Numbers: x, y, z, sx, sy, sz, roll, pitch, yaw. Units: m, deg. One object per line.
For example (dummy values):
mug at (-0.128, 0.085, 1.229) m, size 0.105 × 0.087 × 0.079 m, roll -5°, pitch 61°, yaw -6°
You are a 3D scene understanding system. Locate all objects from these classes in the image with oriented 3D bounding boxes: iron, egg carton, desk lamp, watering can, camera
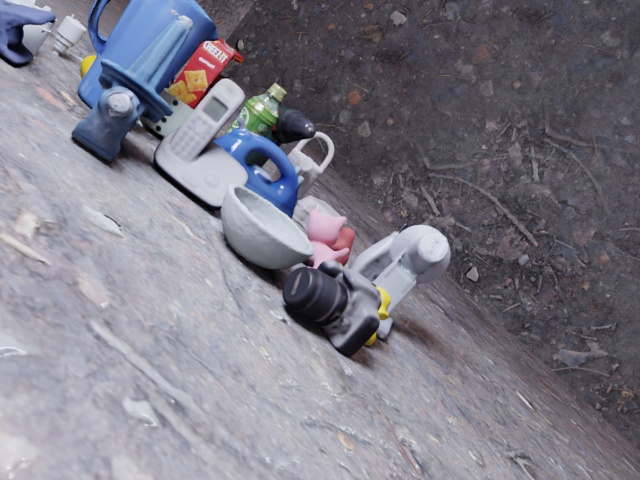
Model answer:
iron at (-0.112, -0.126, 1.116) m, size 0.259 × 0.141 × 0.118 m, roll 31°, pitch 14°, yaw -40°
egg carton at (0.000, -0.050, 1.394) m, size 0.107 × 0.069 × 0.151 m, roll 44°, pitch 11°, yaw 19°
desk lamp at (0.164, 0.067, 1.102) m, size 0.118 × 0.213 × 0.203 m, roll 41°, pitch 11°, yaw 4°
watering can at (-0.040, -0.190, 1.484) m, size 0.101 × 0.194 × 0.172 m, roll 35°, pitch 12°, yaw -28°
camera at (0.013, 0.077, 0.844) m, size 0.137 × 0.100 × 0.142 m, roll 33°, pitch 13°, yaw -36°

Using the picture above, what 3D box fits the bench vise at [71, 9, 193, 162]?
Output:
bench vise at (-0.245, -0.218, 0.816) m, size 0.122 × 0.219 × 0.206 m, roll 32°, pitch 13°, yaw -38°

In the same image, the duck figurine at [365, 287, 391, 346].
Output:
duck figurine at (0.080, 0.115, 0.962) m, size 0.078 × 0.086 × 0.104 m, roll 34°, pitch 13°, yaw -32°

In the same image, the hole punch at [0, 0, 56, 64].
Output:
hole punch at (-0.462, -0.327, 0.851) m, size 0.101 × 0.091 × 0.108 m, roll 36°, pitch 12°, yaw -24°

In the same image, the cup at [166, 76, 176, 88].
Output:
cup at (-0.362, -0.330, 1.196) m, size 0.091 × 0.095 × 0.118 m, roll 48°, pitch 13°, yaw 33°

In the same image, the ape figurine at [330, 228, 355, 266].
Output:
ape figurine at (0.040, 0.012, 1.218) m, size 0.076 × 0.092 × 0.078 m, roll 48°, pitch 13°, yaw 35°

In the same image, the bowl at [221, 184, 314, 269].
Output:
bowl at (-0.094, -0.007, 0.882) m, size 0.168 × 0.074 × 0.167 m, roll 39°, pitch 11°, yaw -8°

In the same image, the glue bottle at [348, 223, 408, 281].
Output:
glue bottle at (0.136, 0.030, 1.262) m, size 0.078 × 0.173 × 0.037 m, roll 32°, pitch 14°, yaw -39°

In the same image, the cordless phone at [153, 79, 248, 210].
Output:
cordless phone at (-0.165, -0.156, 0.934) m, size 0.148 × 0.185 × 0.094 m, roll 39°, pitch 11°, yaw -11°

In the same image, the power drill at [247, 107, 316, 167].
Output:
power drill at (-0.107, -0.206, 1.275) m, size 0.076 × 0.208 × 0.229 m, roll 34°, pitch 13°, yaw -32°

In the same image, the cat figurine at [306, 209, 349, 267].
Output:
cat figurine at (0.010, 0.004, 1.079) m, size 0.067 × 0.117 × 0.127 m, roll 30°, pitch 15°, yaw -44°
